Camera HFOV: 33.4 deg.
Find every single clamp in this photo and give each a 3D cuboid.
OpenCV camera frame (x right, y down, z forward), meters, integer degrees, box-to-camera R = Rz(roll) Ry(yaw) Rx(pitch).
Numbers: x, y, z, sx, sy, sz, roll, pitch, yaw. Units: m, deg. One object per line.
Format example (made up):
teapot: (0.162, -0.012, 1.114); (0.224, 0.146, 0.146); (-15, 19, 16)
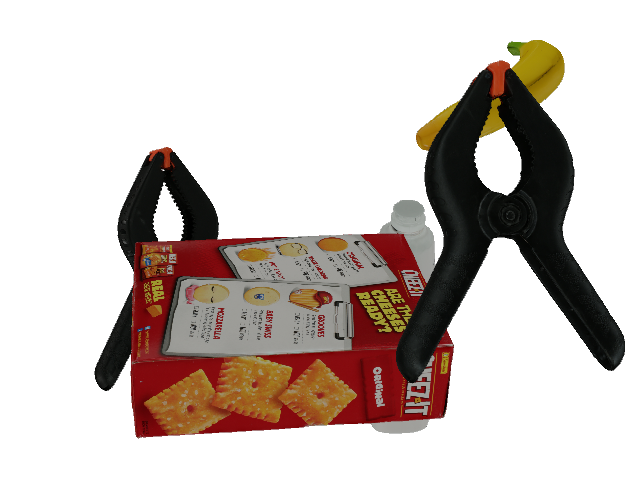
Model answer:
clamp: (0.087, -0.005, 0.561); (0.120, 0.171, 0.039); (-11, -5, -12)
clamp: (-0.122, 0.024, 0.951); (0.164, 0.210, 0.036); (0, -1, -33)

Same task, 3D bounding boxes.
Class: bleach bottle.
bleach bottle: (0.078, 0.067, 1.029); (0.068, 0.251, 0.102); (-2, 37, -3)

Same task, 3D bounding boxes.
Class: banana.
banana: (0.147, -0.118, 0.843); (0.070, 0.037, 0.197); (-12, 20, 40)

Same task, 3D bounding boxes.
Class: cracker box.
cracker box: (-0.028, 0.064, 0.775); (0.213, 0.072, 0.164); (-2, 29, -8)
